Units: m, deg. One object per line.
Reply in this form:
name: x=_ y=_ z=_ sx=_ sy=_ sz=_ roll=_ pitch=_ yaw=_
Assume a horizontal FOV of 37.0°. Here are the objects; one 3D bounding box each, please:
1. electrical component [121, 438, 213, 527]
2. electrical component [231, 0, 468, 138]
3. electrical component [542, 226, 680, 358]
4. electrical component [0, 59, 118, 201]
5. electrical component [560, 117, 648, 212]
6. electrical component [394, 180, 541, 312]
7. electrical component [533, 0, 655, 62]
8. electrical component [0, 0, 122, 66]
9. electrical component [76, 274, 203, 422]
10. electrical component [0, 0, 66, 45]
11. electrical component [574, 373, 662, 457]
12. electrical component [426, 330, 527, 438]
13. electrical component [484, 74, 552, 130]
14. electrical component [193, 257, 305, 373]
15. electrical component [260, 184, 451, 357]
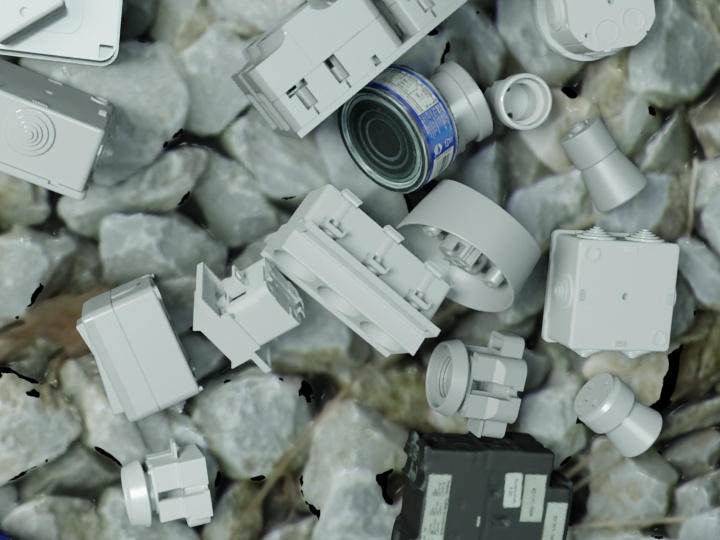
electrical component: x=-0.139 y=0.155 z=0.768 sx=0.055 sy=0.048 sz=0.066 roll=-10 pitch=101 yaw=-19
electrical component: x=0.004 y=-0.172 z=0.721 sx=0.186 sy=0.105 sz=0.060 roll=-40 pitch=105 yaw=-5
electrical component: x=0.193 y=0.017 z=0.824 sx=0.100 sy=0.048 sz=0.099 roll=2 pitch=98 yaw=-14
electrical component: x=-0.207 y=-0.093 z=0.688 sx=0.100 sy=0.099 sz=0.048 roll=21 pitch=106 yaw=-15
electrical component: x=0.181 y=-0.082 z=0.811 sx=0.044 sy=0.044 sz=0.065 roll=-37 pitch=100 yaw=-6
electrical component: x=0.077 y=-0.016 z=0.769 sx=0.099 sy=0.099 sz=0.064 roll=40 pitch=82 yaw=-16
electrical component: x=0.172 y=-0.194 z=0.785 sx=0.080 sy=0.051 sz=0.080 roll=-2 pitch=99 yaw=-13
electrical component: x=-0.212 y=-0.177 z=0.694 sx=0.113 sy=0.057 sz=0.078 roll=5 pitch=97 yaw=-14
electrical component: x=-0.152 y=0.060 z=0.742 sx=0.061 sy=0.062 sz=0.096 roll=-24 pitch=103 yaw=-9
electrical component: x=-0.214 y=-0.179 z=0.622 sx=0.047 sy=0.076 sz=0.083 roll=-33 pitch=105 yaw=-7
electrical component: x=0.202 y=0.113 z=0.842 sx=0.055 sy=0.045 sz=0.045 roll=40 pitch=88 yaw=-15
electrical component: x=0.085 y=0.083 z=0.804 sx=0.057 sy=0.058 sz=0.078 roll=10 pitch=96 yaw=-17
electrical component: x=0.113 y=-0.122 z=0.785 sx=0.040 sy=0.046 sz=0.040 roll=-2 pitch=99 yaw=-13
electrical component: x=-0.077 y=0.028 z=0.749 sx=0.064 sy=0.042 sz=0.081 roll=-28 pitch=126 yaw=16
electrical component: x=0.000 y=0.000 z=0.764 sx=0.121 sy=0.079 sz=0.063 roll=40 pitch=70 yaw=-16
